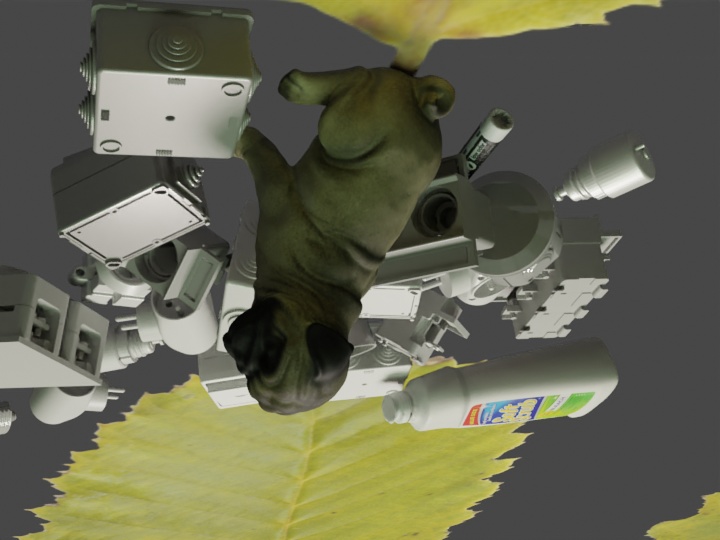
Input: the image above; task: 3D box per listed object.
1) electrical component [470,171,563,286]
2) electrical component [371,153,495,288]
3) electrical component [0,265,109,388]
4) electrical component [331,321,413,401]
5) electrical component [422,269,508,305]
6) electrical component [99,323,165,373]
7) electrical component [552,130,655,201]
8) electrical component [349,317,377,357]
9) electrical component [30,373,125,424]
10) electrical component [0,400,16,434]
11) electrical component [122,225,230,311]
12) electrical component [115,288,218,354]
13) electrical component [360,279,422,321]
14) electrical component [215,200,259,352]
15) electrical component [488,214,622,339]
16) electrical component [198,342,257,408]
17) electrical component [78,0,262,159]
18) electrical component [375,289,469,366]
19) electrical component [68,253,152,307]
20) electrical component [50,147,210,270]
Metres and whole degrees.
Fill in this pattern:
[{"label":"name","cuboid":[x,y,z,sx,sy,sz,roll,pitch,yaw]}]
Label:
[{"label":"electrical component","cuboid":[0.110,-0.029,0.803,0.080,0.080,0.051,-17,158,18]},{"label":"electrical component","cuboid":[0.029,-0.028,0.768,0.121,0.078,0.063,-12,167,28]},{"label":"electrical component","cuboid":[-0.301,0.047,0.825,0.186,0.060,0.105,-4,157,20]},{"label":"electrical component","cuboid":[0.001,0.091,1.053,0.100,0.048,0.099,-5,155,-8]},{"label":"electrical component","cuboid":[0.086,0.000,0.884,0.079,0.044,0.077,-18,157,-14]},{"label":"electrical component","cuboid":[-0.212,0.067,0.953,0.078,0.040,0.040,-11,154,6]},{"label":"electrical component","cuboid":[0.176,-0.071,0.780,0.078,0.040,0.040,-25,149,32]},{"label":"electrical component","cuboid":[-0.037,0.062,0.958,0.099,0.064,0.099,-12,156,-5]},{"label":"electrical component","cuboid":[-0.268,0.116,1.035,0.079,0.043,0.077,8,150,-30]},{"label":"electrical component","cuboid":[-0.383,0.152,1.071,0.081,0.043,0.043,-7,160,-42]},{"label":"electrical component","cuboid":[-0.132,-0.011,0.778,0.042,0.081,0.064,-60,162,17]},{"label":"electrical component","cuboid":[-0.164,0.039,0.904,0.079,0.044,0.077,-8,154,-1]},{"label":"electrical component","cuboid":[0.000,0.000,0.860,0.096,0.061,0.061,2,154,-2]},{"label":"electrical component","cuboid":[-0.073,0.008,0.794,0.048,0.099,0.099,12,138,-4]},{"label":"electrical component","cuboid":[0.165,0.010,0.917,0.079,0.063,0.121,-1,153,-14]},{"label":"electrical component","cuboid":[-0.113,0.096,1.016,0.062,0.061,0.096,-9,154,2]},{"label":"electrical component","cuboid":[-0.110,-0.106,0.617,0.100,0.048,0.099,1,154,-15]},{"label":"electrical component","cuboid":[0.049,0.045,0.941,0.081,0.063,0.042,28,170,30]},{"label":"electrical component","cuboid":[-0.183,0.001,0.821,0.066,0.048,0.055,8,158,-29]},{"label":"electrical component","cuboid":[-0.146,-0.054,0.707,0.096,0.061,0.062,-24,151,13]}]
